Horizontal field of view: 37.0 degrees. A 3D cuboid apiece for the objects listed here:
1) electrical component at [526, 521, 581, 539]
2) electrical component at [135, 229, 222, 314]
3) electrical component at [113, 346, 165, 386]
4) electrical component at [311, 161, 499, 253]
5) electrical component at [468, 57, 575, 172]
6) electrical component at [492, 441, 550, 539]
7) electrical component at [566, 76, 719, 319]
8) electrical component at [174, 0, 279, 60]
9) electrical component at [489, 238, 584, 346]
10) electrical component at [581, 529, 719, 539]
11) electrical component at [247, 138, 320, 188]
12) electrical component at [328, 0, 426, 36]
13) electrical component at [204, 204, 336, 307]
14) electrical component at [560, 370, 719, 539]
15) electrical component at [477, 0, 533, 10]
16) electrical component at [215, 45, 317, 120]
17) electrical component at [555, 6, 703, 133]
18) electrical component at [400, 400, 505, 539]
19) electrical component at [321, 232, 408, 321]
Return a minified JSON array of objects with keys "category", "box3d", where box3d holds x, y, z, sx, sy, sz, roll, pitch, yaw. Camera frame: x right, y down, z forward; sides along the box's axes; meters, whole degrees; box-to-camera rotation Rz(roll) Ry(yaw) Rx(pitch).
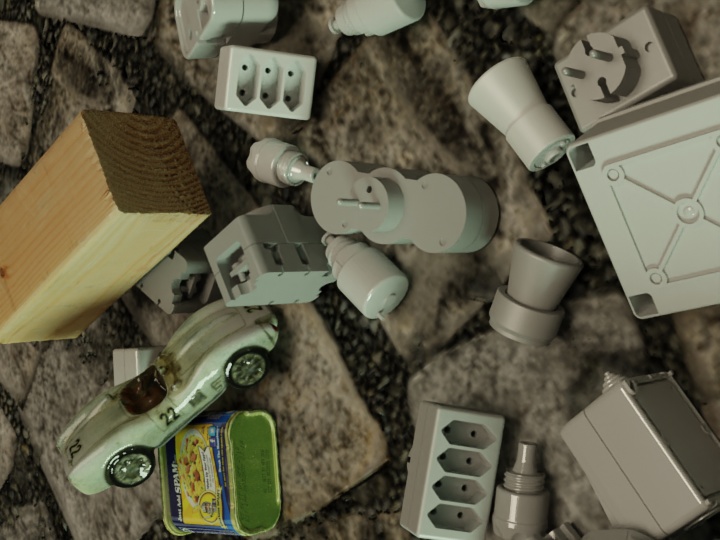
[{"category":"electrical component","box3d":[0.109,0.209,0.665,0.055,0.050,0.089,52,123,28]},{"category":"electrical component","box3d":[-0.152,-0.006,0.889,0.089,0.056,0.050,36,114,35]},{"category":"electrical component","box3d":[-0.167,0.097,0.907,0.077,0.047,0.065,-6,87,45]},{"category":"electrical component","box3d":[0.017,-0.043,0.725,0.138,0.074,0.052,12,99,41]},{"category":"electrical component","box3d":[0.103,-0.094,0.670,0.044,0.044,0.065,-46,67,32]},{"category":"electrical component","box3d":[0.103,0.139,0.680,0.035,0.035,0.061,8,94,41]},{"category":"electrical component","box3d":[0.182,-0.040,0.567,0.109,0.056,0.108,-16,103,41]},{"category":"electrical component","box3d":[-0.100,-0.201,0.823,0.095,0.059,0.053,152,107,-64]},{"category":"electrical component","box3d":[0.108,0.014,0.665,0.045,0.045,0.055,31,111,37]},{"category":"electrical component","box3d":[0.185,0.190,0.548,0.186,0.060,0.105,-11,118,34]},{"category":"electrical component","box3d":[-0.055,-0.078,0.816,0.061,0.035,0.035,21,105,37]},{"category":"electrical component","box3d":[0.010,-0.183,0.751,0.078,0.040,0.040,-14,82,41]},{"category":"electrical component","box3d":[-0.062,-0.011,0.786,0.050,0.089,0.055,-38,67,36]},{"category":"electrical component","box3d":[0.160,0.103,0.609,0.061,0.062,0.096,-47,62,32]},{"category":"electrical component","box3d":[0.101,-0.186,0.668,0.062,0.043,0.043,4,94,40]},{"category":"electrical component","box3d":[-0.077,-0.142,0.818,0.077,0.066,0.047,-153,69,-69]},{"category":"electrical component","box3d":[0.143,-0.113,0.609,0.066,0.077,0.047,-30,72,38]},{"category":"electrical component","box3d":[0.054,0.130,0.711,0.076,0.047,0.083,175,105,-75]},{"category":"electrical component","box3d":[0.000,0.000,0.764,0.078,0.040,0.040,46,119,31]}]
